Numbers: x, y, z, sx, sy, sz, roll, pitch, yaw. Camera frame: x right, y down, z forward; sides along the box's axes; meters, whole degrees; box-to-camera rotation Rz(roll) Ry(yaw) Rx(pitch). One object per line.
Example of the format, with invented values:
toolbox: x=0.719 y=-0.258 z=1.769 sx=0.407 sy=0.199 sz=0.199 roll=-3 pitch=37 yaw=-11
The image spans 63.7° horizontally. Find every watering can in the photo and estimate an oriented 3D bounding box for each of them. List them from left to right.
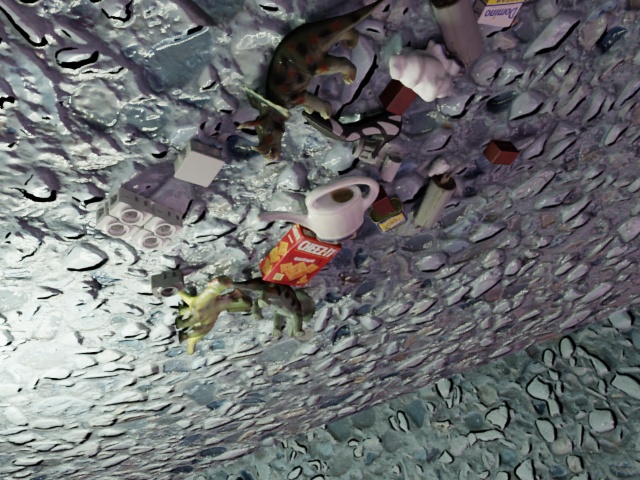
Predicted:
watering can: x=0.004 y=-0.072 z=1.440 sx=0.348 sy=0.106 sz=0.219 roll=-20 pitch=-36 yaw=-4

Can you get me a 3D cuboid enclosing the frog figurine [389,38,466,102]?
frog figurine: x=0.219 y=-0.369 z=1.146 sx=0.161 sy=0.138 sz=0.121 roll=-27 pitch=-4 yaw=-24

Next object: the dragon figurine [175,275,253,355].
dragon figurine: x=-0.331 y=0.238 z=1.635 sx=0.243 sy=0.125 sz=0.400 roll=-8 pitch=-39 yaw=-10
